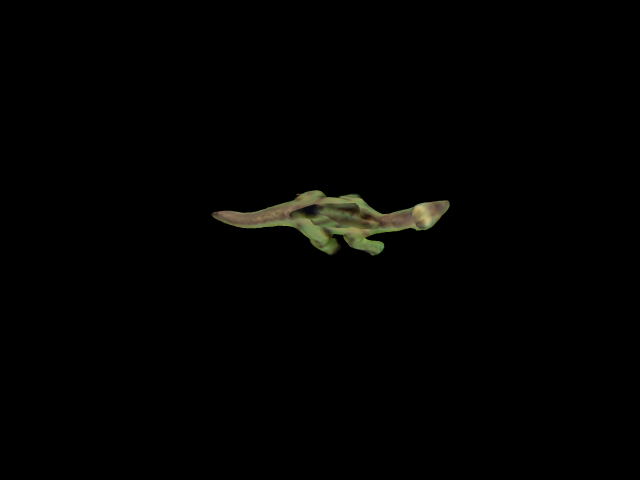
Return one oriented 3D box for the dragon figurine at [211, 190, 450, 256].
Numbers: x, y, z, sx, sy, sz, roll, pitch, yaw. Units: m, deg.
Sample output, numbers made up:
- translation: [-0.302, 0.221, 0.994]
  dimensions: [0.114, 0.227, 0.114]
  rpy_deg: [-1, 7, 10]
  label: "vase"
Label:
- translation: [0.003, -0.043, 0.850]
  dimensions: [0.410, 0.123, 0.241]
  rpy_deg: [0, -7, 0]
  label: "dragon figurine"
